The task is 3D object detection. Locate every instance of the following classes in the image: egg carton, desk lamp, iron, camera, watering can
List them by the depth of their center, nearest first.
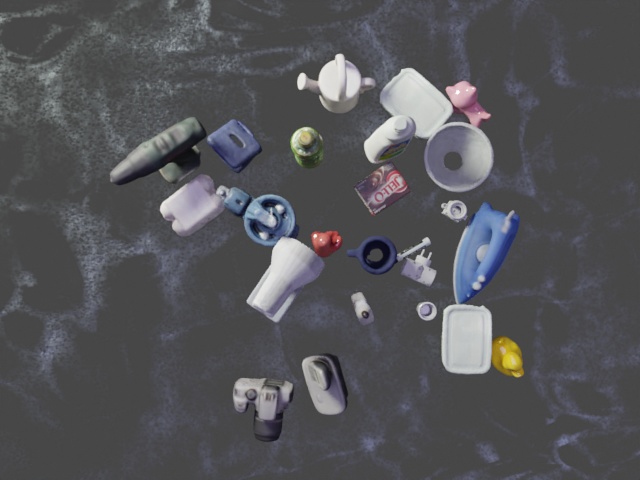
[{"bbox_3d":[-0.084,0.098,1.318,0.118,0.213,0.203,34,90,1],"label":"desk lamp"},{"bbox_3d":[0.039,-0.365,1.334,0.173,0.194,0.101,-23,89,0],"label":"watering can"},{"bbox_3d":[0.391,0.041,1.350,0.118,0.141,0.258,22,89,1],"label":"iron"},{"bbox_3d":[-0.139,0.408,1.370,0.143,0.101,0.137,5,89,1],"label":"camera"},{"bbox_3d":[-0.306,-0.083,1.395,0.150,0.069,0.107,-38,89,0],"label":"egg carton"}]

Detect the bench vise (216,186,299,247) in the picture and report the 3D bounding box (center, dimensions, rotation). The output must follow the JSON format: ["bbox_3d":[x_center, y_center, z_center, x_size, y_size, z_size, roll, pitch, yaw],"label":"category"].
[{"bbox_3d":[-0.152,-0.053,1.318,0.207,0.219,0.121,13,89,1],"label":"bench vise"}]

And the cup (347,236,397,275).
[{"bbox_3d":[0.122,0.036,1.376,0.117,0.095,0.092,3,89,1],"label":"cup"}]

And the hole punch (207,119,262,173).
[{"bbox_3d":[-0.206,-0.232,1.386,0.101,0.091,0.108,-44,89,0],"label":"hole punch"}]

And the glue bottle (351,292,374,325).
[{"bbox_3d":[0.101,0.166,1.335,0.037,0.173,0.078,-24,89,0],"label":"glue bottle"}]

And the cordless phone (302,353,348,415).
[{"bbox_3d":[0.013,0.344,1.327,0.094,0.185,0.148,-20,89,1],"label":"cordless phone"}]

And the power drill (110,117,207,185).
[{"bbox_3d":[-0.357,-0.191,1.328,0.229,0.208,0.075,-37,88,0],"label":"power drill"}]

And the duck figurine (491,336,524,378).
[{"bbox_3d":[0.454,0.283,1.373,0.077,0.086,0.104,-28,89,0],"label":"duck figurine"}]

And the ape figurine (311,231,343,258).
[{"bbox_3d":[0.013,0.005,1.379,0.078,0.092,0.076,31,90,1],"label":"ape figurine"}]

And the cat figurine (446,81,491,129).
[{"bbox_3d":[0.358,-0.328,1.369,0.128,0.117,0.067,44,90,1],"label":"cat figurine"}]

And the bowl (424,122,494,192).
[{"bbox_3d":[0.329,-0.196,1.388,0.167,0.074,0.167,0,89,1],"label":"bowl"}]
